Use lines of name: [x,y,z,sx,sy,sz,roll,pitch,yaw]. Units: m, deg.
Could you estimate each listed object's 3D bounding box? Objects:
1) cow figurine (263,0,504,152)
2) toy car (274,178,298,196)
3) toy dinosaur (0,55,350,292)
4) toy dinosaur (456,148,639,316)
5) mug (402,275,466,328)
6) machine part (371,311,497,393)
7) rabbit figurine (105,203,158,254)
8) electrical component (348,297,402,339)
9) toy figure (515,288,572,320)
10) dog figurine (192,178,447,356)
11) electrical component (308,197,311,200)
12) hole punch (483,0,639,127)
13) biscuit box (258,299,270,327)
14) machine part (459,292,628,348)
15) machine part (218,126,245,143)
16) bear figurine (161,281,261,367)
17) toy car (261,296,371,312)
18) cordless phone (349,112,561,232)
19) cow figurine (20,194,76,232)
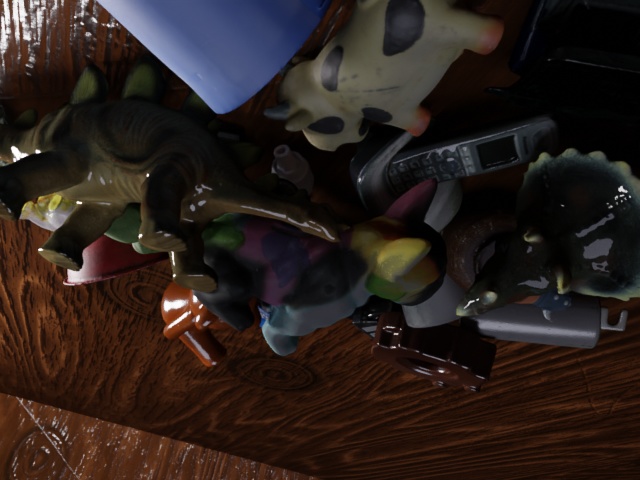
cow figurine: [0.034,-0.135,0.428,0.127,0.085,0.195,15,151,-17]
toy car: [-0.001,-0.002,0.593,0.202,0.053,0.089,30,143,-16]
toy dinosaur: [-0.194,-0.074,0.487,0.472,0.198,0.105,13,145,15]
toy dinosaur: [0.316,0.001,0.460,0.405,0.131,0.192,1,176,-1]
mug: [0.140,0.039,0.660,0.081,0.109,0.107,-11,99,46]
machine part: [0.155,0.157,0.751,0.179,0.056,0.179,18,159,7]
rabbit figurine: [-0.161,-0.018,0.643,0.170,0.121,0.159,18,154,-6]
electrical component: [0.085,0.124,0.853,0.119,0.048,0.074,-14,139,33]
toy figure: [0.242,0.042,0.658,0.154,0.058,0.064,27,125,-17]
dog figurine: [0.003,0.009,0.481,0.191,0.108,0.219,38,134,-22]
electrical component: [-0.058,-0.045,0.659,0.094,0.021,0.063,10,148,2]
hole punch: [0.202,-0.139,0.381,0.142,0.092,0.116,8,176,2]
biscuit box: [-0.117,0.073,0.825,0.059,0.063,0.202,-17,137,39]
machine part: [0.276,0.099,0.719,0.243,0.079,0.079,4,147,12]
machine part: [-0.126,-0.057,0.563,0.084,0.138,0.039,14,176,-9]
bear figurine: [-0.116,0.083,0.660,0.131,0.120,0.196,44,151,-24]
toy car: [-0.008,0.032,0.691,0.162,0.109,0.102,-8,126,15]
cordless phone: [0.134,-0.061,0.515,0.184,0.089,0.146,-10,142,24]
cow figurine: [-0.305,-0.044,0.699,0.168,0.068,0.098,-5,150,31]
